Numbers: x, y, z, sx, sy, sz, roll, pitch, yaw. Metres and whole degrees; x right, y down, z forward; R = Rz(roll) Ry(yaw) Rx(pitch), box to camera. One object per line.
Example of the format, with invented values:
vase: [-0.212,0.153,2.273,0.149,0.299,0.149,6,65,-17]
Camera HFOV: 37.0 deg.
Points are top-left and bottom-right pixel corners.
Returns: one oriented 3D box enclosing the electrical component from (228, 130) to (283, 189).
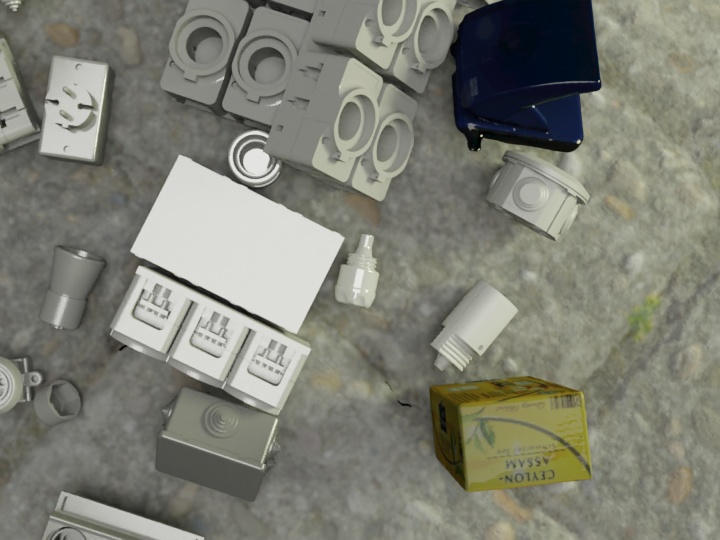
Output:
electrical component: [-0.087,-0.092,0.903,0.045,0.055,0.045,0,89,-4]

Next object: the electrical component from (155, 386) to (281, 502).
electrical component: [-0.116,0.142,0.878,0.100,0.099,0.048,19,60,-1]

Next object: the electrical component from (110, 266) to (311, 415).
electrical component: [-0.121,0.057,0.882,0.150,0.089,0.061,26,88,-3]

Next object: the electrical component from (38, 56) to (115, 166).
electrical component: [-0.236,-0.133,0.883,0.047,0.076,0.083,8,89,-3]

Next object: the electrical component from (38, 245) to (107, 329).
electrical component: [-0.243,0.017,0.900,0.044,0.044,0.065,19,93,-3]

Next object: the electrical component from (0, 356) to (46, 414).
electrical component: [-0.299,0.093,0.887,0.066,0.055,0.048,-5,90,-4]

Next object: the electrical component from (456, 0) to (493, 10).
electrical component: [0.088,-0.274,0.921,0.079,0.044,0.077,22,88,-3]

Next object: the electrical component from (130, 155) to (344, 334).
electrical component: [-0.100,-0.020,0.898,0.150,0.062,0.089,27,88,-3]

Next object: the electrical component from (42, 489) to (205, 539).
electrical component: [-0.198,0.236,0.888,0.121,0.063,0.078,19,88,-3]

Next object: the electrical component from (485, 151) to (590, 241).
electrical component: [0.148,-0.063,0.906,0.080,0.080,0.051,29,92,-3]

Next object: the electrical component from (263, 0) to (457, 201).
electrical component: [0.007,-0.161,0.877,0.060,0.105,0.186,19,88,36]

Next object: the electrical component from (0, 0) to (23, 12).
electrical component: [-0.296,-0.262,0.892,0.062,0.061,0.096,-12,98,-4]

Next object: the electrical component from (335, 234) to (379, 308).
electrical component: [0.000,0.000,0.918,0.035,0.035,0.061,13,86,-3]

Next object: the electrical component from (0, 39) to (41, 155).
electrical component: [-0.308,-0.144,0.892,0.056,0.050,0.089,-23,91,-4]

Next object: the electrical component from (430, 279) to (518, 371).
electrical component: [0.092,0.052,0.918,0.043,0.043,0.081,40,87,-2]

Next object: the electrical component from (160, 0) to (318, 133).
electrical component: [-0.083,-0.218,0.893,0.105,0.060,0.186,19,88,6]
